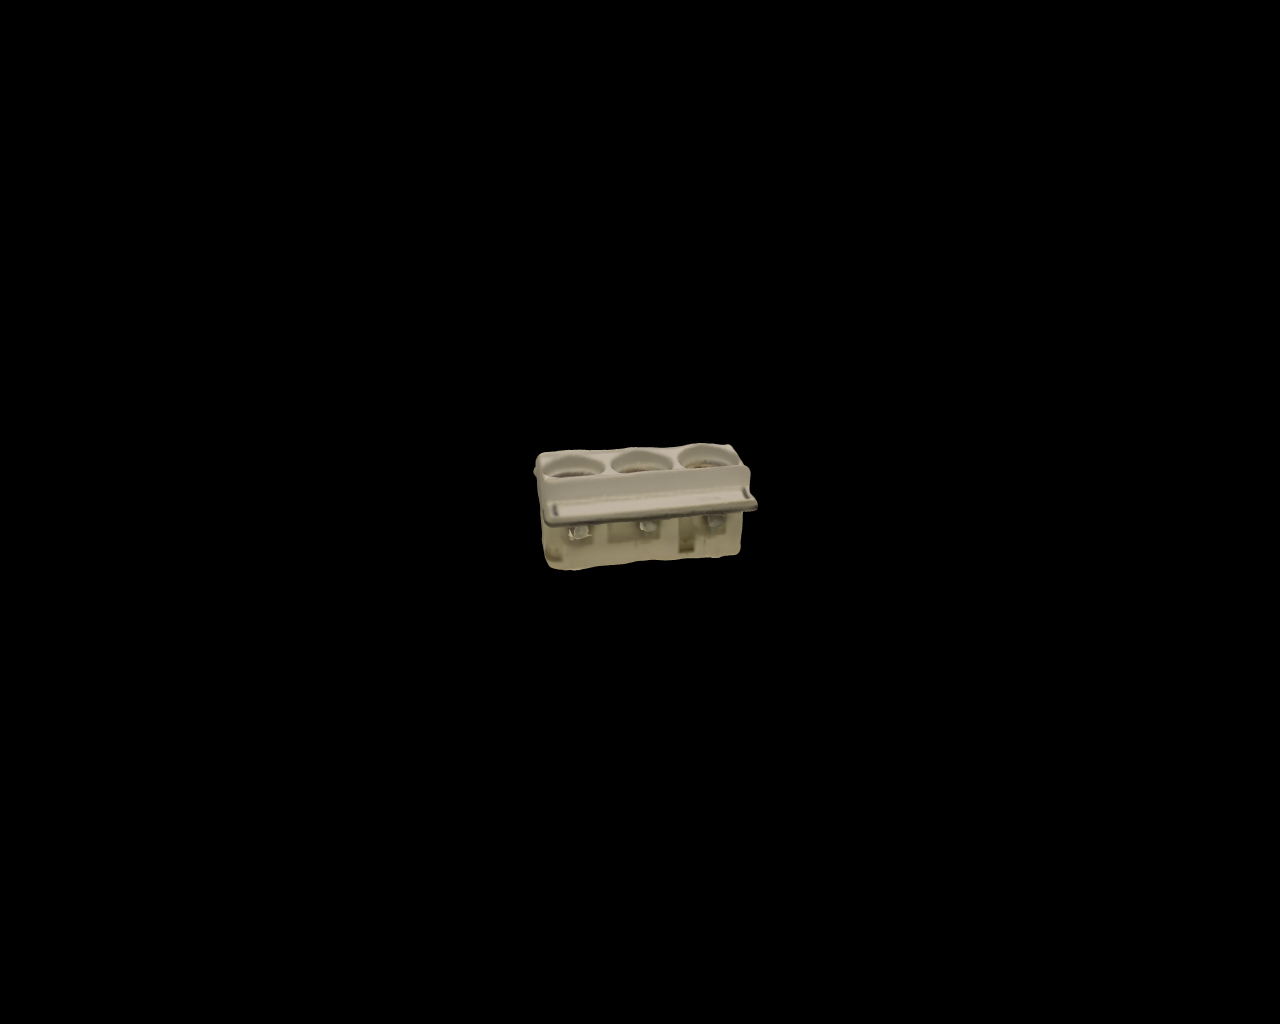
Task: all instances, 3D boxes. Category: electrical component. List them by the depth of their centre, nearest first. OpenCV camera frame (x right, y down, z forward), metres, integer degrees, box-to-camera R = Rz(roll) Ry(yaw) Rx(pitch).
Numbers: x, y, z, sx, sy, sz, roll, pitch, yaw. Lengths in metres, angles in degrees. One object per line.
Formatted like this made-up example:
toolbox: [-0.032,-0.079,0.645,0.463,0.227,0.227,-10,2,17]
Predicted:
electrical component: [0.001,-0.003,0.650,0.121,0.063,0.079,-4,24,-9]
